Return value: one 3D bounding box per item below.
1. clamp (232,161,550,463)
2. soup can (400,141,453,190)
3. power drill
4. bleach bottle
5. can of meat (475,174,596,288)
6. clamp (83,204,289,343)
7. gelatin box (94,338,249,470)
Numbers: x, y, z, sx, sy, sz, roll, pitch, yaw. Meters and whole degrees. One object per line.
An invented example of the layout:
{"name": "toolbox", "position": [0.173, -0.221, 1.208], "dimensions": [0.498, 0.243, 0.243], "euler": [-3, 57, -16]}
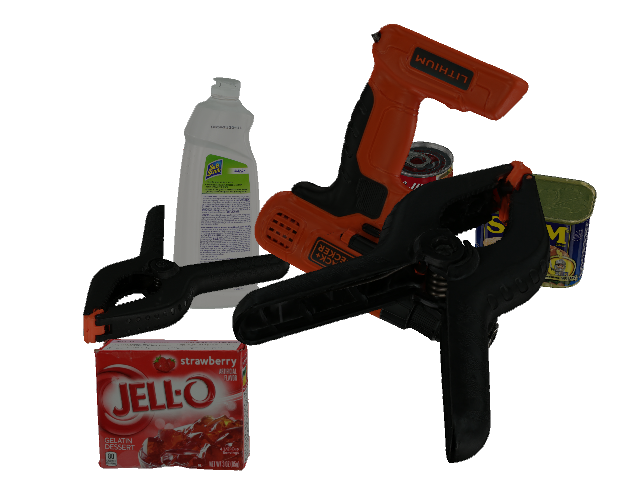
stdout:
{"name": "clamp", "position": [0.059, 0.023, 0.478], "dimensions": [0.120, 0.039, 0.171], "euler": [38, 56, 24]}
{"name": "soup can", "position": [0.108, -0.045, 1.142], "dimensions": [0.068, 0.102, 0.068], "euler": [-3, 35, 2]}
{"name": "power drill", "position": [0.066, -0.037, 0.721], "dimensions": [0.184, 0.188, 0.057], "euler": [28, 11, 12]}
{"name": "bleach bottle", "position": [-0.107, -0.052, 1.178], "dimensions": [0.102, 0.251, 0.068], "euler": [-3, 19, -31]}
{"name": "can of meat", "position": [0.186, -0.008, 0.940], "dimensions": [0.102, 0.084, 0.057], "euler": [10, 43, 17]}
{"name": "clamp", "position": [-0.153, 0.031, 0.995], "dimensions": [0.165, 0.036, 0.209], "euler": [25, 36, 30]}
{"name": "gelatin box", "position": [-0.088, 0.097, 0.634], "dimensions": [0.089, 0.073, 0.030], "euler": [0, 9, 5]}
